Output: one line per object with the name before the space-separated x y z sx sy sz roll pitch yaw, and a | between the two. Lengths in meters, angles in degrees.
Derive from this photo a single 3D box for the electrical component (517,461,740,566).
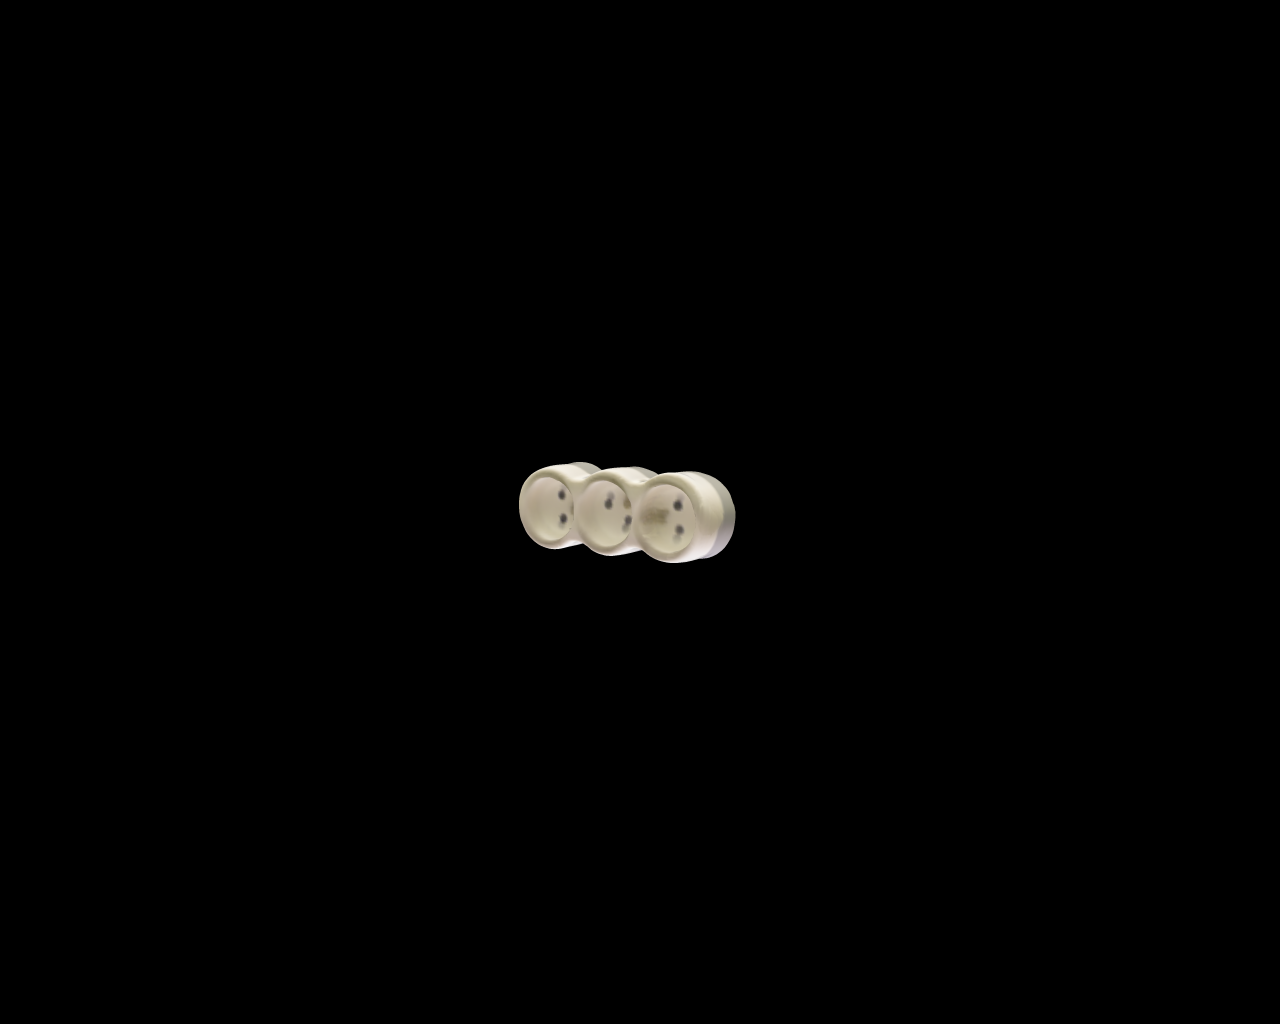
electrical component | 0.001 -0.003 0.650 0.138 0.052 0.074 6 10 36
